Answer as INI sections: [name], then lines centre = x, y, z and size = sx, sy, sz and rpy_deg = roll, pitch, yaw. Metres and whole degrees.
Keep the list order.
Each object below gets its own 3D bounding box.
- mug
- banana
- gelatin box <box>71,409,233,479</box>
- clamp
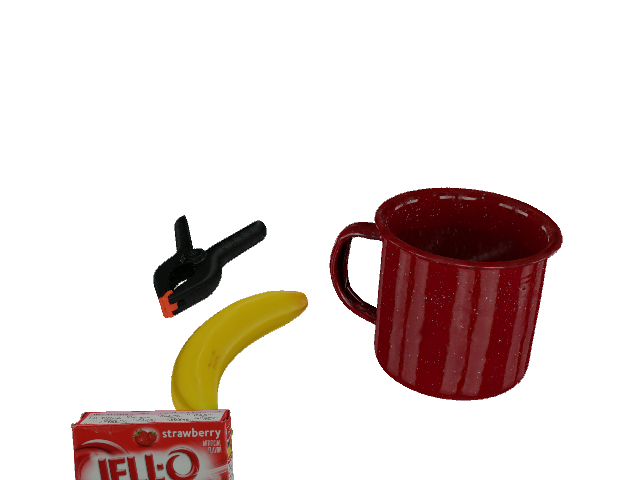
[mug]
centre = 0.059, 0.025, 0.550
size = 0.117, 0.081, 0.093
rpy_deg = 12, 27, 17
[banana]
centre = -0.071, 0.089, 0.850
size = 0.069, 0.037, 0.197
rpy_deg = 28, 35, 3
[gelatin box]
centre = -0.094, 0.136, 0.608
size = 0.089, 0.073, 0.030
rpy_deg = -1, 6, 3
[clamp]
centre = -0.134, 0.025, 1.247
size = 0.120, 0.039, 0.171
rpy_deg = -6, 38, 19
